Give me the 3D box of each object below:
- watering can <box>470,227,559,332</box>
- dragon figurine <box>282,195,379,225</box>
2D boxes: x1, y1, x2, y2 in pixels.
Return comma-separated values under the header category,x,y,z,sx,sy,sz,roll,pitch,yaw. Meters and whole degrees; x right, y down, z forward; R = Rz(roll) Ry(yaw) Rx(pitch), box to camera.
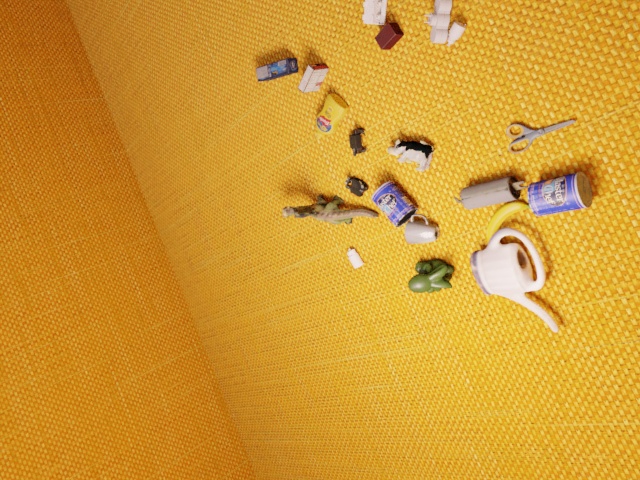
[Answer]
category,x,y,z,sx,sy,sz,roll,pitch,yaw
watering can,0.603,0.132,1.616,0.222,0.105,0.347,-17,92,48
dragon figurine,0.006,-0.102,2.036,0.410,0.244,0.121,6,105,45
